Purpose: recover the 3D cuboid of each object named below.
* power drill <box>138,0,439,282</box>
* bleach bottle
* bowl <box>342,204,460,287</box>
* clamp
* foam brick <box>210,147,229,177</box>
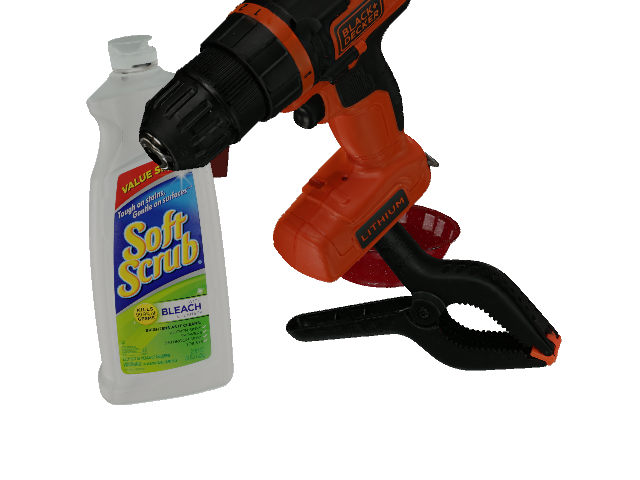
[{"bbox_3d":[-0.004,-0.059,0.567,0.057,0.184,0.187,36,-22,29],"label":"power drill"},{"bbox_3d":[-0.122,-0.014,0.742,0.102,0.251,0.068,-8,20,-7],"label":"bleach bottle"},{"bbox_3d":[0.063,0.007,1.107,0.162,0.055,0.162,2,19,-1],"label":"bowl"},{"bbox_3d":[0.078,0.036,0.792,0.210,0.165,0.036,16,37,14],"label":"clamp"},{"bbox_3d":[-0.118,-0.099,0.986,0.053,0.051,0.078,-5,37,-17],"label":"foam brick"}]
